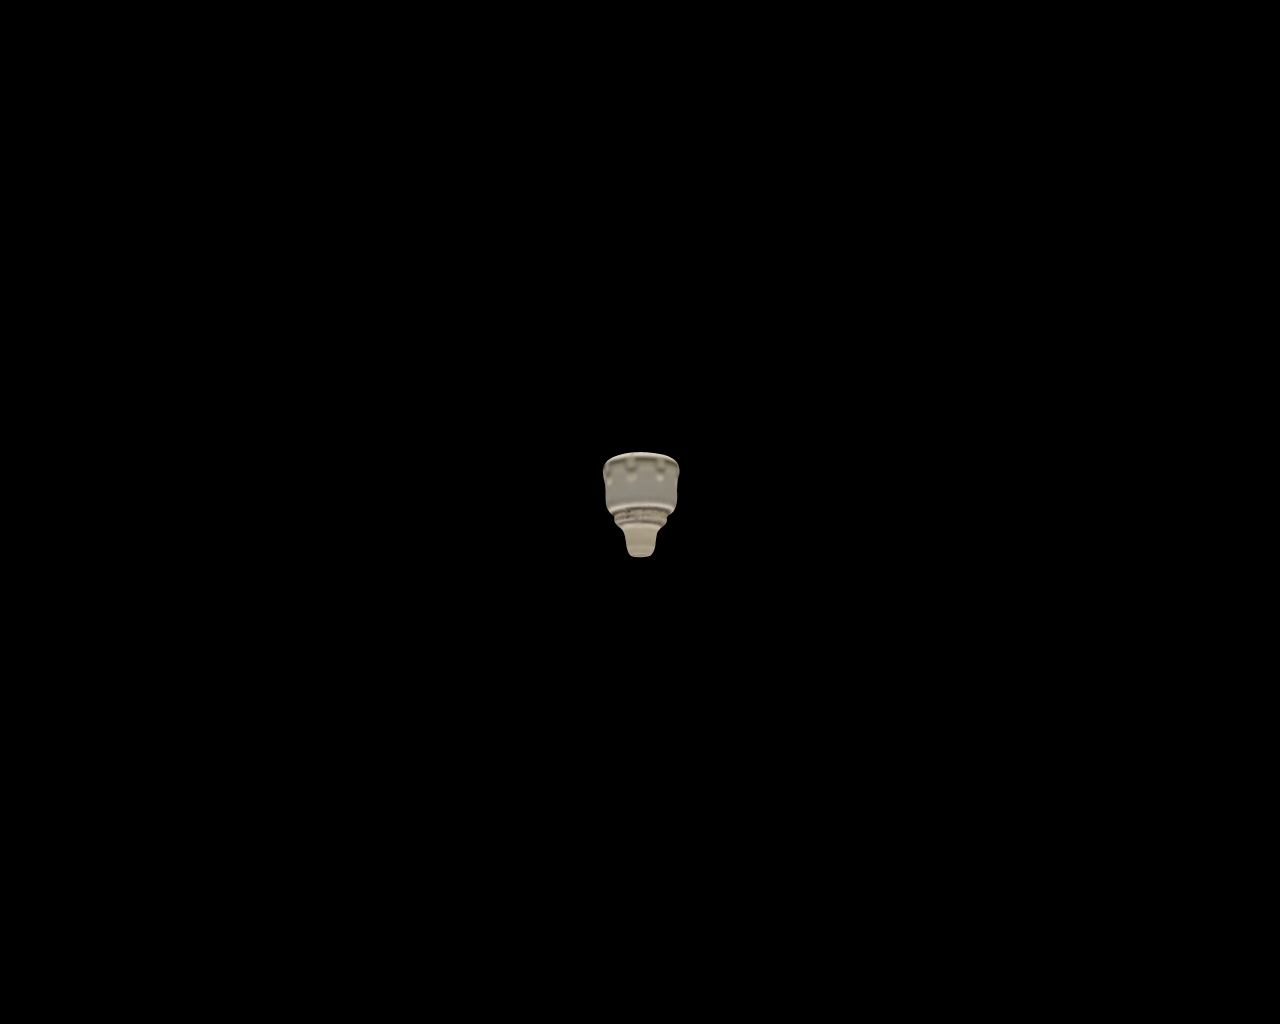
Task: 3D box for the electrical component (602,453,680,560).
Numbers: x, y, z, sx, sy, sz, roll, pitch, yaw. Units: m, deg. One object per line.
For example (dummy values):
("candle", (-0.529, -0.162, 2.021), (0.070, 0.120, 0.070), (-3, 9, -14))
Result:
("electrical component", (0.001, -0.003, 0.650), (0.048, 0.062, 0.048), (0, -14, 0))
